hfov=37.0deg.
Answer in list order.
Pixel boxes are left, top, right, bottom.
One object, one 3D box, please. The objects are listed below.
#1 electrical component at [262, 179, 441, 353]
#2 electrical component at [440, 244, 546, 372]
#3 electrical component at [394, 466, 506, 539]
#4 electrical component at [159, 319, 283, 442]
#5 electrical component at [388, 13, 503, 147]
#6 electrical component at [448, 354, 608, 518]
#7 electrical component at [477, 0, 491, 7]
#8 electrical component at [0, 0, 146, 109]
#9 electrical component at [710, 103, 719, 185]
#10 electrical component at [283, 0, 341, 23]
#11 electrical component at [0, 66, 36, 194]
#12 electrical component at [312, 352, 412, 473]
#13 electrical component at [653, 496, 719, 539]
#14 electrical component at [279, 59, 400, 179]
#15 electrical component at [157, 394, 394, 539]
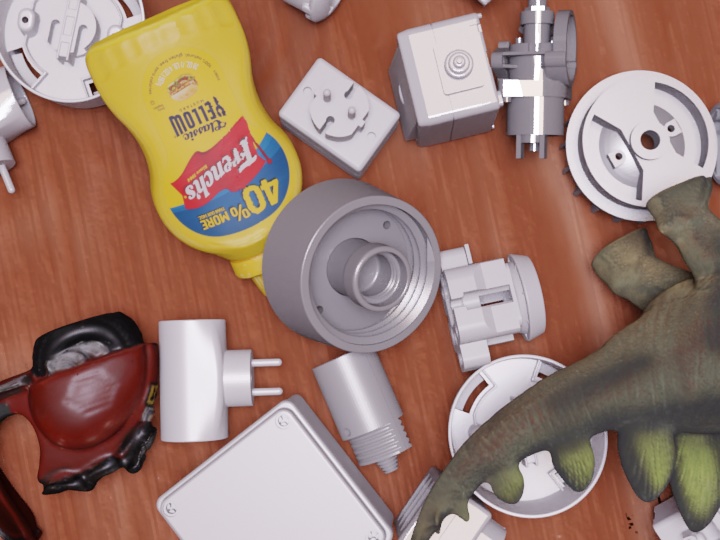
[{"bbox_3d":[0.000,0.000,0.672,0.108,0.060,0.108,-7,104,-27],"label":"electrical component"},{"bbox_3d":[0.086,0.021,0.697,0.057,0.058,0.078,-12,77,-2],"label":"electrical component"},{"bbox_3d":[0.067,0.169,0.682,0.077,0.065,0.047,35,87,1],"label":"electrical component"},{"bbox_3d":[-0.090,0.070,0.697,0.079,0.043,0.077,-2,86,-1],"label":"electrical component"},{"bbox_3d":[0.052,-0.120,0.686,0.061,0.096,0.061,-13,86,2],"label":"electrical component"},{"bbox_3d":[0.104,0.103,0.688,0.099,0.064,0.099,0,87,-1],"label":"electrical component"},{"bbox_3d":[0.088,-0.217,0.703,0.051,0.080,0.080,41,86,-4],"label":"electrical component"},{"bbox_3d":[-0.186,-0.156,0.700,0.099,0.064,0.099,0,86,-1],"label":"electrical component"},{"bbox_3d":[0.262,-0.085,0.711,0.047,0.055,0.055,-6,86,-5],"label":"electrical component"},{"bbox_3d":[-0.041,-0.198,0.717,0.062,0.048,0.048,29,86,8],"label":"electrical component"},{"bbox_3d":[-0.251,-0.083,0.704,0.077,0.043,0.079,-23,87,-2],"label":"electrical component"},{"bbox_3d":[0.005,0.093,0.698,0.043,0.043,0.081,-23,87,-3],"label":"electrical component"},{"bbox_3d":[0.245,0.193,0.685,0.063,0.079,0.121,-35,87,19],"label":"electrical component"},{"bbox_3d":[-0.013,-0.101,0.694,0.066,0.076,0.047,35,86,1],"label":"electrical component"},{"bbox_3d":[-0.052,0.153,0.682,0.109,0.056,0.108,-38,88,4],"label":"electrical component"}]
